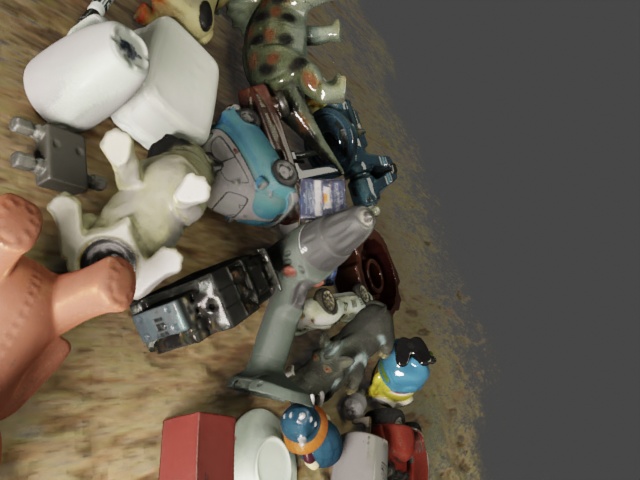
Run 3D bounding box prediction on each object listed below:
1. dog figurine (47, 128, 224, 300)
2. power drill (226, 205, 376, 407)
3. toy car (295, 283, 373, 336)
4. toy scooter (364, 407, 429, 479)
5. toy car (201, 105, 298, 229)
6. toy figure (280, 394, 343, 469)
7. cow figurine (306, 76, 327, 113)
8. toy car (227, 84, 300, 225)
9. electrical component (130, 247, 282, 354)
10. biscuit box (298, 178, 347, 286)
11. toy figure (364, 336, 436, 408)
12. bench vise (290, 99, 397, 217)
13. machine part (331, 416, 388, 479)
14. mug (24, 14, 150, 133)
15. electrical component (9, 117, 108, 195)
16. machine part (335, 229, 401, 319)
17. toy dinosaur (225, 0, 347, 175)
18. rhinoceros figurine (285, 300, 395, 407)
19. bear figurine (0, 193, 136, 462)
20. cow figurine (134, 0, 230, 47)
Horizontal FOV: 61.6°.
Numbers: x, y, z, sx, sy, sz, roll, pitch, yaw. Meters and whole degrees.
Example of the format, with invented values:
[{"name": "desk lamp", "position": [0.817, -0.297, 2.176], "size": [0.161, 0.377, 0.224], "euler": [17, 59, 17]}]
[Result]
[{"name": "dog figurine", "position": [-0.170, -0.023, 0.547], "size": [0.121, 0.172, 0.190], "euler": [41, 2, -6]}, {"name": "power drill", "position": [-0.030, 0.076, 0.605], "size": [0.086, 0.232, 0.207], "euler": [18, 69, -29]}, {"name": "toy car", "position": [0.014, 0.103, 0.796], "size": [0.201, 0.073, 0.056], "euler": [3, 67, -60]}, {"name": "toy scooter", "position": [0.126, 0.345, 0.844], "size": [0.183, 0.075, 0.135], "euler": [43, 39, -49]}, {"name": "toy car", "position": [-0.107, -0.086, 0.678], "size": [0.103, 0.109, 0.161], "euler": [-25, 83, -43]}, {"name": "toy figure", "position": [-0.012, 0.235, 0.650], "size": [0.154, 0.058, 0.064], "euler": [63, 8, -50]}, {"name": "cow figurine", "position": [0.015, -0.238, 1.034], "size": [0.167, 0.068, 0.098], "euler": [58, 24, -24]}, {"name": "toy car", "position": [-0.067, -0.119, 0.761], "size": [0.053, 0.089, 0.202], "euler": [-118, -169, -83]}, {"name": "electrical component", "position": [-0.118, 0.062, 0.540], "size": [0.058, 0.115, 0.134], "euler": [66, 26, -3]}, {"name": "biscuit box", "position": [-0.002, -0.002, 0.741], "size": [0.202, 0.059, 0.063], "euler": [96, -7, -60]}, {"name": "toy figure", "position": [0.129, 0.206, 0.853], "size": [0.180, 0.082, 0.089], "euler": [99, 17, -51]}, {"name": "bench vise", "position": [0.018, -0.128, 0.918], "size": [0.240, 0.129, 0.223], "euler": [-17, 100, -41]}, {"name": "machine part", "position": [0.049, 0.343, 0.696], "size": [0.079, 0.079, 0.243], "euler": [51, 34, -32]}, {"name": "mug", "position": [-0.217, -0.171, 0.523], "size": [0.080, 0.107, 0.109], "euler": [31, 48, -52]}, {"name": "electrical component", "position": [-0.243, -0.077, 0.505], "size": [0.094, 0.021, 0.063], "euler": [18, 56, -56]}, {"name": "machine part", "position": [0.086, 0.068, 0.969], "size": [0.179, 0.056, 0.179], "euler": [38, 43, -46]}, {"name": "toy dinosaur", "position": [-0.056, -0.289, 0.837], "size": [0.131, 0.192, 0.405], "euler": [77, 11, -67]}, {"name": "rhinoceros figurine", "position": [0.032, 0.161, 0.734], "size": [0.190, 0.112, 0.073], "euler": [-37, 66, -27]}, {"name": "bear figurine", "position": [-0.216, 0.089, 0.338], "size": [0.120, 0.132, 0.196], "euler": [43, 32, -37]}, {"name": "cow figurine", "position": [-0.172, -0.337, 0.738], "size": [0.127, 0.085, 0.195], "euler": [34, 41, -40]}]
